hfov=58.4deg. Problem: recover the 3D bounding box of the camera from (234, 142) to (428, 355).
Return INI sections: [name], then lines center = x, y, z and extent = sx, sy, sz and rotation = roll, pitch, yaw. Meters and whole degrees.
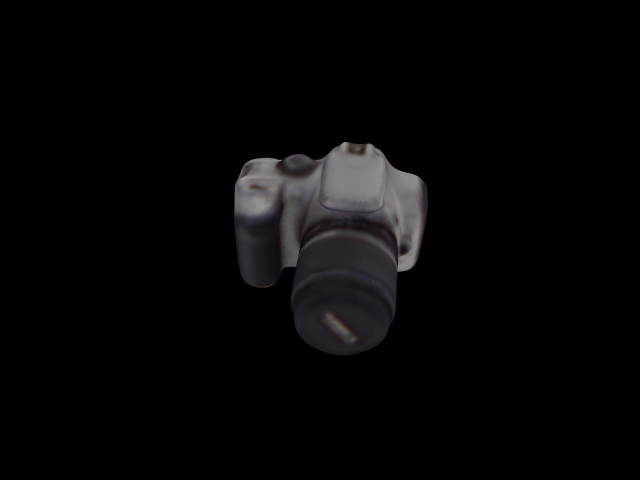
[camera]
center = 0.004, 0.001, 0.400
extent = 0.143, 0.101, 0.137
rotation = 4, 43, 4
